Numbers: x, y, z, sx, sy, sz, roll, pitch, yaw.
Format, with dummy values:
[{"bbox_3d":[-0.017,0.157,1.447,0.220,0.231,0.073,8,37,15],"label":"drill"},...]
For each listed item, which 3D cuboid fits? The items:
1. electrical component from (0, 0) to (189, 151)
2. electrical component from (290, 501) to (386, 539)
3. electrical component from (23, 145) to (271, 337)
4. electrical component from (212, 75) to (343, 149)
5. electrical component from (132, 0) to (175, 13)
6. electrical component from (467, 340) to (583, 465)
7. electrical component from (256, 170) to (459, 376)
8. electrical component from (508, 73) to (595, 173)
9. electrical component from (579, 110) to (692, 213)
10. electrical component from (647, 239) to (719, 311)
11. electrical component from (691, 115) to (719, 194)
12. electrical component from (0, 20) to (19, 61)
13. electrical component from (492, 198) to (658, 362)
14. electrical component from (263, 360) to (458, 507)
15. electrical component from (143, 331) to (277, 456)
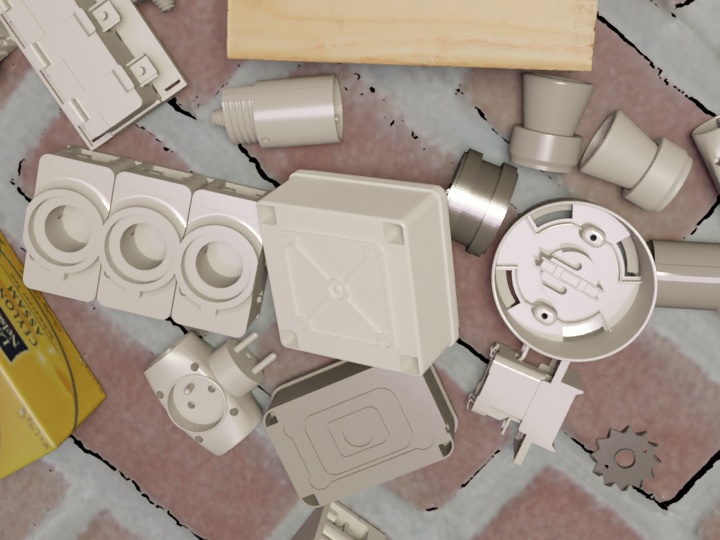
[{"bbox_3d":[-0.178,-0.146,0.678,0.079,0.063,0.121,-32,98,12],"label":"electrical component"},{"bbox_3d":[-0.057,0.259,0.740,0.060,0.105,0.186,36,104,-3],"label":"electrical component"},{"bbox_3d":[-0.136,-0.020,0.704,0.150,0.061,0.089,13,104,3],"label":"electrical component"},{"bbox_3d":[-0.054,-0.100,0.686,0.081,0.043,0.043,-3,103,7],"label":"electrical component"},{"bbox_3d":[-0.137,-0.201,0.671,0.043,0.043,0.081,-22,100,11],"label":"electrical component"},{"bbox_3d":[0.109,0.081,0.713,0.064,0.042,0.081,23,104,4],"label":"electrical component"},{"bbox_3d":[0.000,0.000,0.667,0.109,0.056,0.108,10,122,30],"label":"electrical component"},{"bbox_3d":[0.118,-0.092,0.669,0.045,0.045,0.055,10,104,4],"label":"electrical component"},{"bbox_3d":[0.172,-0.067,0.670,0.055,0.045,0.045,31,104,-2],"label":"electrical component"},{"bbox_3d":[0.224,0.004,0.682,0.081,0.043,0.043,3,104,5],"label":"electrical component"},{"bbox_3d":[0.257,-0.067,0.661,0.079,0.044,0.077,-27,99,11],"label":"electrical component"},{"bbox_3d":[-0.269,-0.155,0.687,0.061,0.061,0.096,-34,98,12],"label":"electrical component"},{"bbox_3d":[0.133,0.003,0.680,0.099,0.064,0.099,1,103,6],"label":"electrical component"},{"bbox_3d":[0.002,0.099,0.720,0.113,0.057,0.078,-23,100,11],"label":"electrical component"},{"bbox_3d":[-0.093,0.073,0.731,0.079,0.044,0.077,-38,97,13],"label":"electrical component"}]
